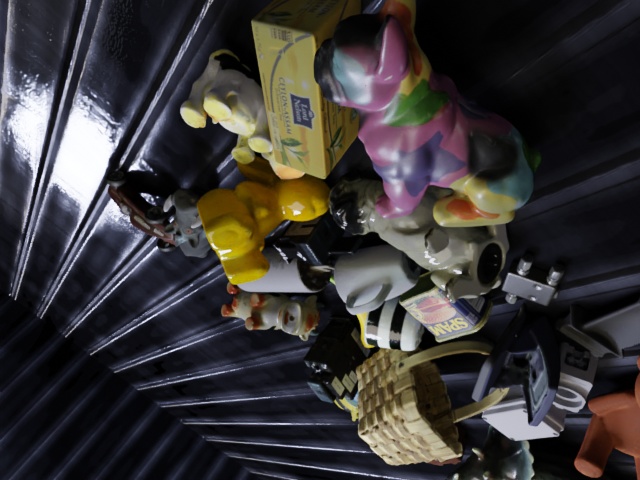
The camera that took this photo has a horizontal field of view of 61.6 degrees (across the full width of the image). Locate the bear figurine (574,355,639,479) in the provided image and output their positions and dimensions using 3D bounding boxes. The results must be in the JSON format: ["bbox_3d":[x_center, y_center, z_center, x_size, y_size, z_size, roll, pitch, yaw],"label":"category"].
[{"bbox_3d":[0.410,0.227,0.658,0.120,0.132,0.195,20,151,14],"label":"bear figurine"}]

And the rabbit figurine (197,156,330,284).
[{"bbox_3d":[-0.070,-0.041,0.724,0.162,0.173,0.121,-114,1,-51],"label":"rabbit figurine"}]

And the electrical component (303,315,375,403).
[{"bbox_3d":[0.032,0.222,0.973,0.058,0.134,0.114,-3,131,42],"label":"electrical component"}]

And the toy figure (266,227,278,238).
[{"bbox_3d":[-0.117,-0.017,0.865,0.064,0.058,0.154,50,149,-13],"label":"toy figure"}]

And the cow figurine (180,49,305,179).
[{"bbox_3d":[-0.076,-0.145,0.645,0.068,0.098,0.167,-11,145,41],"label":"cow figurine"}]

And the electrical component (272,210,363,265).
[{"bbox_3d":[-0.002,-0.002,0.765,0.119,0.075,0.047,1,135,46],"label":"electrical component"}]

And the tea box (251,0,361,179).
[{"bbox_3d":[-0.006,-0.159,0.544,0.068,0.098,0.169,20,147,22],"label":"tea box"}]

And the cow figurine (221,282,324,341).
[{"bbox_3d":[-0.080,0.130,0.985,0.127,0.085,0.195,8,-178,-39],"label":"cow figurine"}]

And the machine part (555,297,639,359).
[{"bbox_3d":[0.346,0.099,0.627,0.084,0.039,0.139,40,149,0],"label":"machine part"}]

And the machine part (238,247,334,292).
[{"bbox_3d":[-0.066,0.048,0.885,0.243,0.079,0.079,-4,132,45],"label":"machine part"}]

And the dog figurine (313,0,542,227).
[{"bbox_3d":[0.098,-0.115,0.466,0.192,0.108,0.219,6,146,18],"label":"dog figurine"}]

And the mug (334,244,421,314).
[{"bbox_3d":[0.080,0.052,0.744,0.107,0.109,0.080,-21,115,37],"label":"mug"}]

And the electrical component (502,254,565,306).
[{"bbox_3d":[0.260,0.054,0.658,0.063,0.021,0.093,21,145,18],"label":"electrical component"}]

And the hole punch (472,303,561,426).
[{"bbox_3d":[0.270,0.166,0.705,0.092,0.116,0.142,23,143,27],"label":"hole punch"}]

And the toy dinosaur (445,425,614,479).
[{"bbox_3d":[0.422,0.426,0.914,0.405,0.131,0.192,15,150,14],"label":"toy dinosaur"}]

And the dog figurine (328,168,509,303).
[{"bbox_3d":[0.114,-0.008,0.655,0.191,0.121,0.172,15,142,52],"label":"dog figurine"}]

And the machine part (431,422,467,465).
[{"bbox_3d":[0.214,0.394,1.110,0.180,0.056,0.179,23,145,17],"label":"machine part"}]

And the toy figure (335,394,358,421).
[{"bbox_3d":[0.077,0.299,1.086,0.089,0.082,0.180,48,158,14],"label":"toy figure"}]

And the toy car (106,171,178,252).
[{"bbox_3d":[-0.323,-0.050,0.968,0.202,0.053,0.089,38,148,31],"label":"toy car"}]

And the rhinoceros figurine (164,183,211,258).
[{"bbox_3d":[-0.206,-0.033,0.873,0.073,0.112,0.190,34,156,5],"label":"rhinoceros figurine"}]
